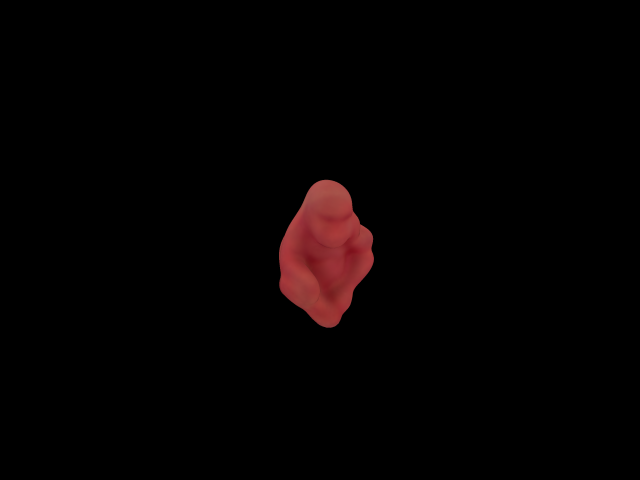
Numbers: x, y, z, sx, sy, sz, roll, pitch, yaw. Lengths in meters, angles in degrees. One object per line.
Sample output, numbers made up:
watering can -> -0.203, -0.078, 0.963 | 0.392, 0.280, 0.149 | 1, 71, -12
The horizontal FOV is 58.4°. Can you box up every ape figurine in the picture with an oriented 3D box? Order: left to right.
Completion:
ape figurine -> 0.004, 0.001, 0.400 | 0.078, 0.092, 0.076 | -17, 41, -20
